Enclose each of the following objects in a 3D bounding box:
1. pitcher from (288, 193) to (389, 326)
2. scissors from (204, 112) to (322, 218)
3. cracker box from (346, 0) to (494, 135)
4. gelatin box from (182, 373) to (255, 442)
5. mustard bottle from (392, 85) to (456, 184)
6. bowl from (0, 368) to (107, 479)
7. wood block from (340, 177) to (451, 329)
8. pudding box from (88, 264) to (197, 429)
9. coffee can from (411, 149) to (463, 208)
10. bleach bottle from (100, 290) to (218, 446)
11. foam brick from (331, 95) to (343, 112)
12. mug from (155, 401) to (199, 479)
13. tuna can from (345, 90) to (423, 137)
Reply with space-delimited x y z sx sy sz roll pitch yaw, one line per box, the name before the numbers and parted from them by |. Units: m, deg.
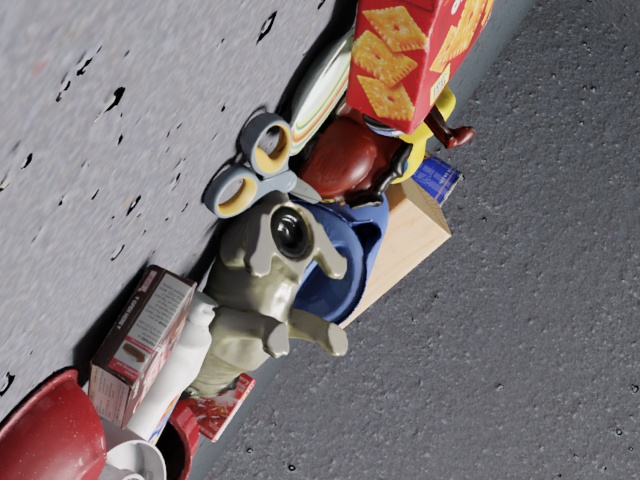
pitcher | -0.007 0.001 1.104 0.242 0.149 0.145 -51 158 -71
scissors | -0.043 -0.037 0.850 0.096 0.016 0.201 -47 161 -11
cracker box | 0.093 -0.205 0.808 0.164 0.072 0.214 -57 169 -25
gelatin box | -0.121 0.146 1.060 0.073 0.089 0.030 -55 173 -12
mustard bottle | 0.076 -0.118 1.209 0.058 0.096 0.192 -53 174 -36
bowl | -0.192 0.167 0.716 0.162 0.055 0.162 -56 175 -8
wood block | 0.057 0.014 1.381 0.206 0.090 0.091 -42 -151 19
pudding box | -0.131 0.079 0.773 0.090 0.039 0.114 -62 178 -27
coffee can | 0.109 -0.087 1.461 0.103 0.140 0.103 -55 175 -8
bleach bottle | -0.162 0.155 0.895 0.251 0.068 0.102 -59 175 8
foam brick | 0.037 -0.120 1.081 0.053 0.051 0.078 -55 175 -4
mug | -0.157 0.202 0.996 0.081 0.093 0.117 -55 136 -84
tuna can | 0.066 -0.143 1.017 0.086 0.086 0.033 -56 173 2
